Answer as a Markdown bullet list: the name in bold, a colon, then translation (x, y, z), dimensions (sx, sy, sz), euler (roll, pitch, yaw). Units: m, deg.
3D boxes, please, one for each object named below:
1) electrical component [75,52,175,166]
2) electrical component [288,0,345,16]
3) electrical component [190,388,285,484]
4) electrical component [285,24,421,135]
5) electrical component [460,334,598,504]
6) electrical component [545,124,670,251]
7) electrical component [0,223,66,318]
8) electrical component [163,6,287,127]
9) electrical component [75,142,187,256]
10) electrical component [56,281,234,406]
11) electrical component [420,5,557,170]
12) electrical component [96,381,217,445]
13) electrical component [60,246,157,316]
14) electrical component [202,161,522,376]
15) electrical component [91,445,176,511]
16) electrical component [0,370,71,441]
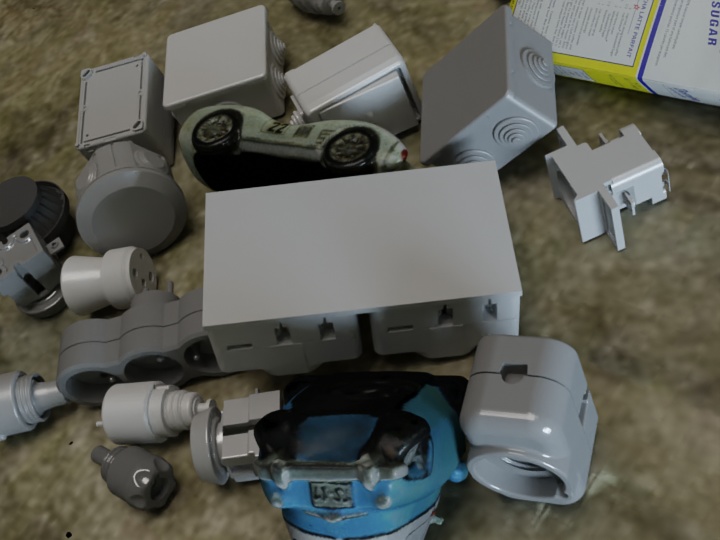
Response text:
- **electrical component**: translation (-0.188, -0.116, 0.874), dimensions (0.062, 0.061, 0.096), euler (-13, 59, 14)
- **electrical component**: translation (-0.038, -0.236, 0.911), dimensions (0.040, 0.040, 0.078), euler (-38, 49, -8)
- **electrical component**: translation (-0.072, 0.105, 0.662), dimensions (0.055, 0.048, 0.066), euler (-9, 51, 7)
- **electrical component**: translation (-0.008, -0.124, 0.797), dimensions (0.096, 0.061, 0.061), euler (-29, 49, 0)
- **electrical component**: translation (0.091, 0.084, 0.574), dimensions (0.054, 0.095, 0.059), euler (2, 56, 25)
- **electrical component**: translation (0.159, -0.058, 0.689), dimensions (0.064, 0.042, 0.081), euler (-24, 50, 2)
- **electrical component**: translation (-0.246, 0.004, 0.806), dimensions (0.066, 0.055, 0.048), euler (-35, 49, -6)
- **electrical component**: translation (-0.109, -0.158, 0.876), dimensions (0.100, 0.048, 0.099), euler (-15, 50, 12)
- **electrical component**: translation (-0.172, -0.052, 0.802), dimensions (0.080, 0.080, 0.051), euler (-27, 43, 2)
- **electrical component**: translation (-0.139, 0.039, 0.735), dimensions (0.138, 0.052, 0.073), euler (-15, 50, 11)
- **electrical component**: translation (0.088, -0.116, 0.736), dimensions (0.100, 0.048, 0.099), euler (-36, 38, 42)
- **electrical component**: translation (-0.131, 0.092, 0.699), dimensions (0.078, 0.040, 0.040), euler (-6, 53, 19)
- **electrical component**: translation (-0.183, 0.008, 0.783), dimensions (0.055, 0.045, 0.045), euler (-9, 52, 16)
- **electrical component**: translation (0.000, 0.000, 0.676), dimensions (0.186, 0.060, 0.105), euler (-6, 51, 2)
- **electrical component**: translation (-0.148, 0.128, 0.684), dimensions (0.061, 0.035, 0.035), euler (19, 64, 35)
- **electrical component**: translation (-0.232, 0.090, 0.743), dimensions (0.062, 0.048, 0.048), euler (-13, 50, 5)
